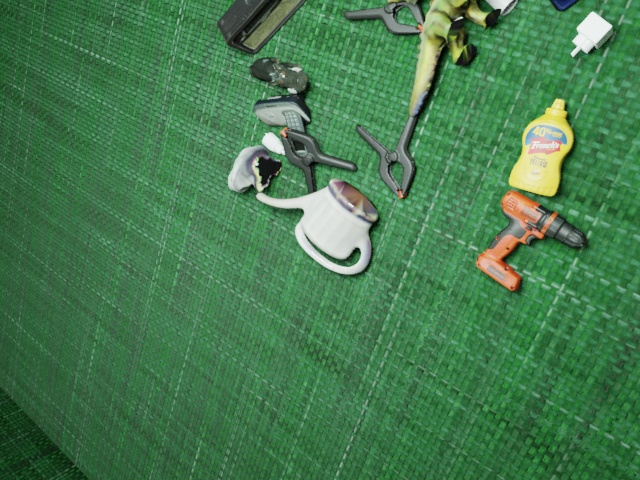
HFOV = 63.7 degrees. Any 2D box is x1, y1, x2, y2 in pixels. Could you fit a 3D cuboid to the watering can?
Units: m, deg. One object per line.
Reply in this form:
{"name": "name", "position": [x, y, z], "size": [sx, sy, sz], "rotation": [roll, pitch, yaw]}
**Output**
{"name": "watering can", "position": [0.004, -0.066, 1.313], "size": [0.349, 0.105, 0.221], "rotation": [42, 116, 9]}

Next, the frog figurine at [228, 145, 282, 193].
{"name": "frog figurine", "position": [-0.206, -0.197, 1.433], "size": [0.159, 0.121, 0.139], "rotation": [4, 67, 40]}

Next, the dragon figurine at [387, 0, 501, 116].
{"name": "dragon figurine", "position": [0.239, -0.498, 1.113], "size": [0.247, 0.122, 0.402], "rotation": [55, 129, 28]}
